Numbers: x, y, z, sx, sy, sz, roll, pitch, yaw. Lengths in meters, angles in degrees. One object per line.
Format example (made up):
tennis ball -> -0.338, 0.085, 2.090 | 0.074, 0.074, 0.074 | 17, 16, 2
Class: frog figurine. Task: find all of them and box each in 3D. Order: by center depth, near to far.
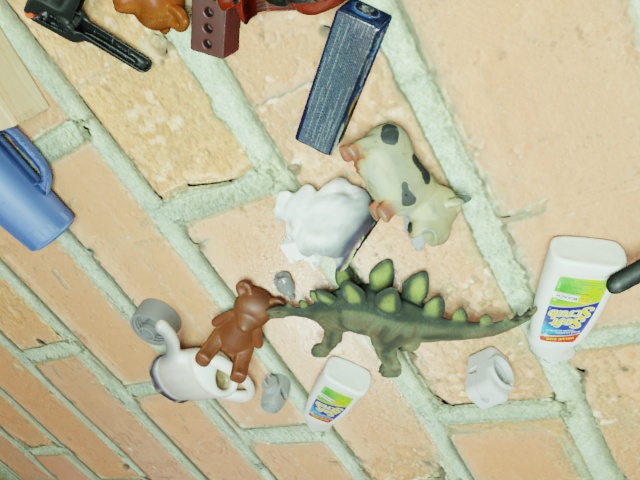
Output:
frog figurine -> 0.002, -0.041, 0.809 | 0.160, 0.123, 0.137 | 33, 98, 7

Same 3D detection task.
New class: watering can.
watering can -> -0.297, 0.282, 1.160 | 0.223, 0.106, 0.342 | -16, 132, 31
